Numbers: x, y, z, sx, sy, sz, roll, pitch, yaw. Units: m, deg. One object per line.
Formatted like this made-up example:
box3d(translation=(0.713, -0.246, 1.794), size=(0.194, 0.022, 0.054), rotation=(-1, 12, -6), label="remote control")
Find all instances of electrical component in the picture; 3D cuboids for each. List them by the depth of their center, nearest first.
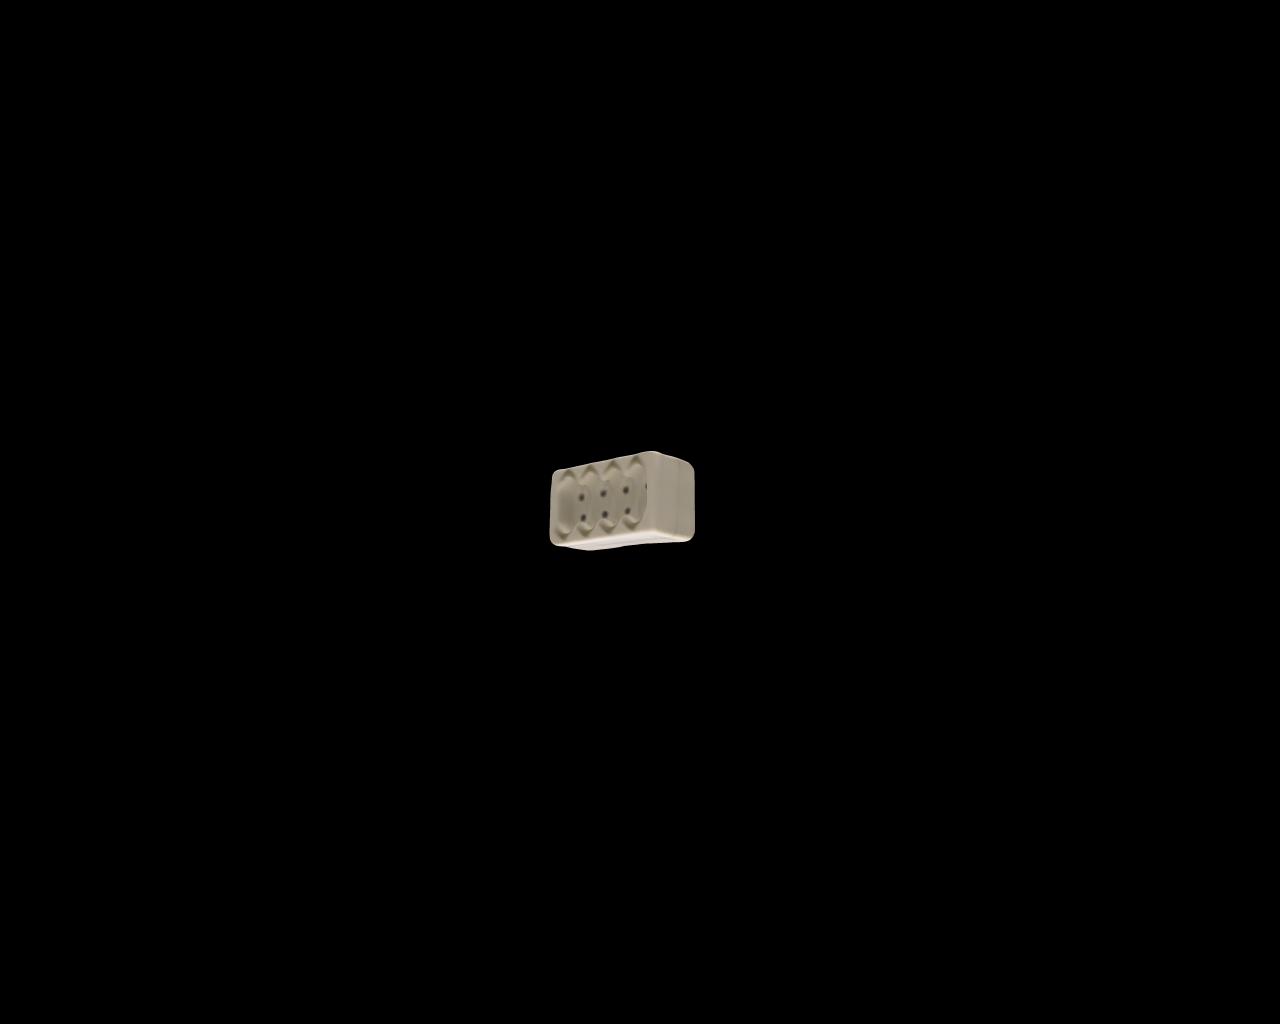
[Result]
box3d(translation=(0.001, -0.003, 0.650), size=(0.083, 0.047, 0.076), rotation=(-8, -13, 39), label="electrical component")
